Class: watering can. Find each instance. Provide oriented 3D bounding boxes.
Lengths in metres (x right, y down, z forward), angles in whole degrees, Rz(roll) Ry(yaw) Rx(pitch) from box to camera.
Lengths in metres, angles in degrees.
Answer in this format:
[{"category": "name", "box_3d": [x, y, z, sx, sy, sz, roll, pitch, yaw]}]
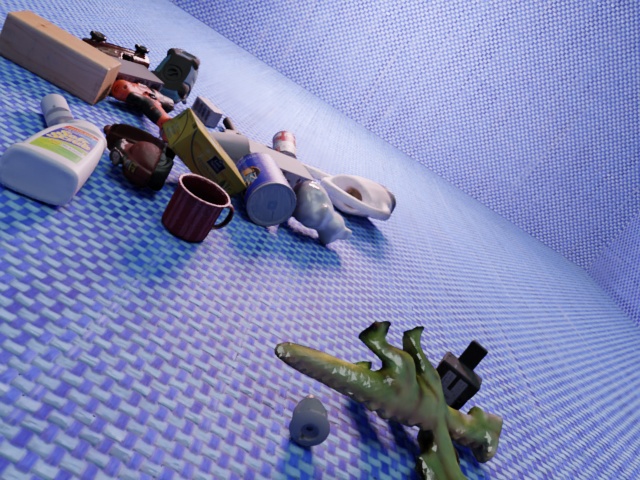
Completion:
[{"category": "watering can", "box_3d": [0.073, -0.144, 1.453, 0.352, 0.103, 0.224, 36, 18, 33]}]

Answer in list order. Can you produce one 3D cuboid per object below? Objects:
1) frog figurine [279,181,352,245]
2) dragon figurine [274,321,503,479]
[{"category": "frog figurine", "box_3d": [0.003, -0.057, 1.133, 0.159, 0.122, 0.137, 21, 2, -3]}, {"category": "dragon figurine", "box_3d": [0.123, 0.243, 0.681, 0.408, 0.120, 0.247, 12, 38, -45]}]
